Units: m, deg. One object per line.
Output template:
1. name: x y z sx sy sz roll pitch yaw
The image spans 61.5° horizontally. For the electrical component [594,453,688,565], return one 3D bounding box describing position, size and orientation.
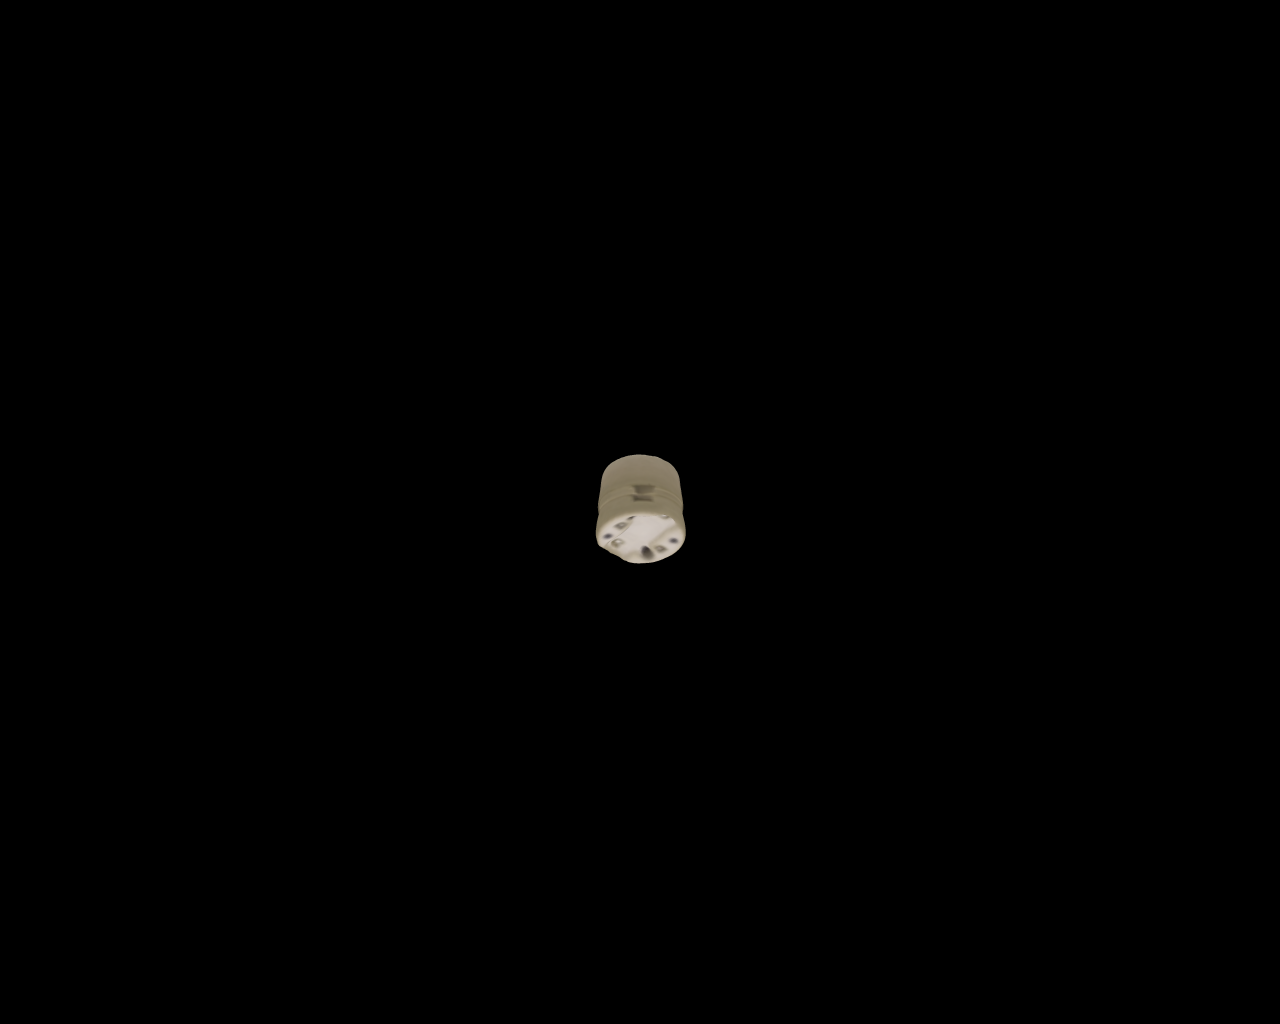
1. electrical component: 0.001 -0.003 0.650 0.055 0.047 0.055 0 -36 0
